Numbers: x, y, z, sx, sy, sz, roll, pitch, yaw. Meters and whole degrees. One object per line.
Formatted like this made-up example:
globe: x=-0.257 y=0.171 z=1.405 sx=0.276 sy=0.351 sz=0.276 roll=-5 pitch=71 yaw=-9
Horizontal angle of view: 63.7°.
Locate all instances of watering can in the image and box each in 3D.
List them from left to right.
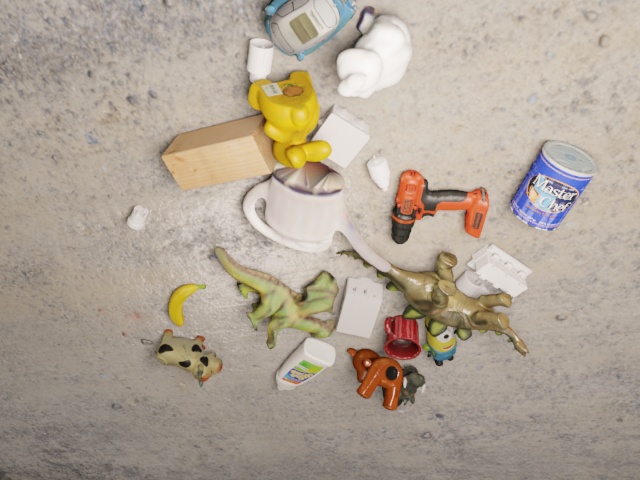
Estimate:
watering can: x=0.003 y=-0.055 z=1.085 sx=0.348 sy=0.106 sz=0.219 roll=17 pitch=131 yaw=6

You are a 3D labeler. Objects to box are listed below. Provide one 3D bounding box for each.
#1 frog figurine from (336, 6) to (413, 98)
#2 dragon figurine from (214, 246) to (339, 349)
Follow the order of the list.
frog figurine: x=0.090 y=-0.290 z=0.841 sx=0.122 sy=0.163 sz=0.135 roll=28 pitch=129 yaw=-16
dragon figurine: x=-0.075 y=0.134 z=1.295 sx=0.242 sy=0.125 sz=0.402 roll=-21 pitch=127 yaw=4
